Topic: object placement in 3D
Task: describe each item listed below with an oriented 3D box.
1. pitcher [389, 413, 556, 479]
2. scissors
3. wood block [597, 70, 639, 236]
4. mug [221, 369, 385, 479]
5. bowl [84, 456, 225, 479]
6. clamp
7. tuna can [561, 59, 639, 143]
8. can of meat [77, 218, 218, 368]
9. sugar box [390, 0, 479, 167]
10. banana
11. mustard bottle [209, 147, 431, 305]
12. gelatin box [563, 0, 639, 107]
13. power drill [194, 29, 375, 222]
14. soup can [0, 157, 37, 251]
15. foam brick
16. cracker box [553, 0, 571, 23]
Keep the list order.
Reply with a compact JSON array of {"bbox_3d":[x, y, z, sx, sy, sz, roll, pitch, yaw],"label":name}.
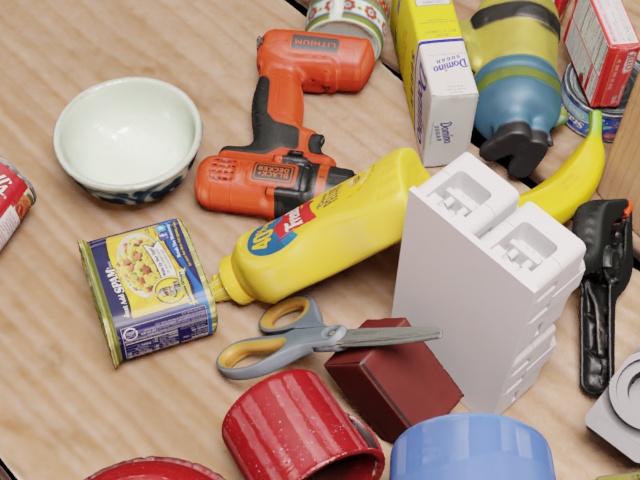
[{"bbox_3d":[0.107,0.230,0.643,0.149,0.145,0.243,8,52,-6],"label":"pitcher"},{"bbox_3d":[0.011,0.060,0.766,0.202,0.016,0.096,-17,26,32],"label":"scissors"},{"bbox_3d":[0.296,-0.091,0.826,0.090,0.206,0.090,-28,60,-18],"label":"wood block"},{"bbox_3d":[-0.006,0.143,0.737,0.117,0.093,0.082,-2,43,-40],"label":"mug"},{"bbox_3d":[-0.116,0.208,0.702,0.162,0.055,0.162,0,55,0],"label":"bowl"},{"bbox_3d":[0.205,0.018,0.812,0.039,0.120,0.171,-6,44,29],"label":"clamp"},{"bbox_3d":[0.258,-0.130,0.958,0.086,0.034,0.086,0,55,-1],"label":"tuna can"},{"bbox_3d":[-0.132,0.037,0.821,0.083,0.057,0.102,-16,56,-14],"label":"can of meat"},{"bbox_3d":[0.097,-0.161,0.941,0.048,0.093,0.176,-4,55,-3],"label":"sugar box"},{"bbox_3d":[0.164,-0.034,0.857,0.197,0.037,0.069,-29,88,-24],"label":"banana"},{"bbox_3d":[-0.006,0.001,0.810,0.192,0.058,0.096,-28,18,21],"label":"mustard bottle"},{"bbox_3d":[0.242,-0.170,0.918,0.030,0.073,0.089,-6,55,-7],"label":"gelatin box"},{"bbox_3d":[-0.001,-0.094,0.914,0.184,0.057,0.187,8,55,5],"label":"power drill"},{"bbox_3d":[-0.282,-0.012,0.847,0.068,0.068,0.102,20,58,13],"label":"soup can"},{"bbox_3d":[0.052,0.100,0.761,0.051,0.053,0.078,-45,107,-26],"label":"foam brick"},{"bbox_3d":[0.222,-0.315,0.977,0.072,0.214,0.164,19,57,12],"label":"cracker box"}]
